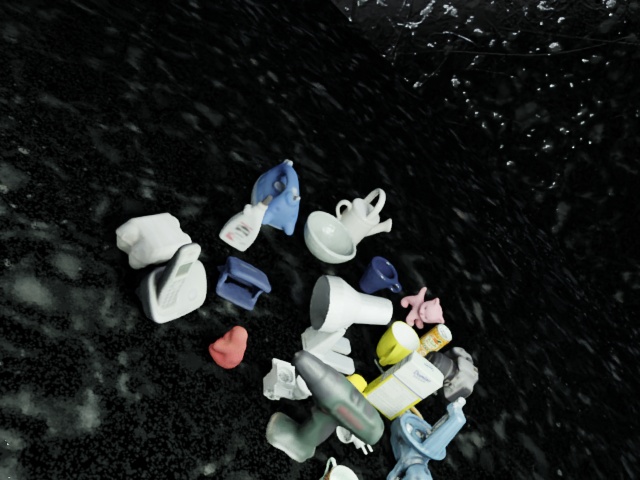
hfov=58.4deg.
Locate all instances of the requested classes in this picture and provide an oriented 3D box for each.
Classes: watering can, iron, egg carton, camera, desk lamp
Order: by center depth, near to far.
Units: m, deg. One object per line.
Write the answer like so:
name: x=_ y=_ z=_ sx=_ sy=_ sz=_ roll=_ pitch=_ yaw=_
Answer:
egg carton: x=-0.343 y=0.001 z=1.190 sx=0.107 sy=0.069 sz=0.151 roll=52 pitch=33 yaw=13
desk lamp: x=0.046 y=0.184 z=1.278 sx=0.204 sy=0.213 sz=0.118 roll=23 pitch=37 yaw=-30
camera: x=0.350 y=0.341 z=1.544 sx=0.137 sy=0.100 sz=0.143 roll=35 pitch=33 yaw=-14
iron: x=-0.105 y=-0.142 z=1.554 sx=0.119 sy=0.141 sz=0.258 roll=23 pitch=37 yaw=-30
watering can: x=0.133 y=-0.073 z=1.691 sx=0.173 sy=0.193 sz=0.100 roll=14 pitch=43 yaw=-39

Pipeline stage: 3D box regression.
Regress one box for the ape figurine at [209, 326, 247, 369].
ape figurine: x=-0.173 y=0.203 z=1.126 sx=0.078 sy=0.092 sz=0.076 roll=8 pitch=46 yaw=-43

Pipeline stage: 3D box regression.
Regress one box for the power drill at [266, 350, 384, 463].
power drill: x=-0.006 y=0.321 z=1.066 sx=0.230 sy=0.208 sz=0.075 roll=36 pitch=33 yaw=-12

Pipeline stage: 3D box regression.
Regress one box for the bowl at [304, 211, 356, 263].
bowl: x=0.015 y=0.006 z=1.581 sx=0.168 sy=0.074 sz=0.167 roll=29 pitch=35 yaw=-22

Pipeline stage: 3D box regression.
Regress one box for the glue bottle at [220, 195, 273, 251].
glue bottle: x=-0.164 y=-0.049 z=1.351 sx=0.078 sy=0.173 sz=0.037 roll=31 pitch=34 yaw=-19

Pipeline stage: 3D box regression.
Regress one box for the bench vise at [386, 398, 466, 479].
bench vise: x=0.236 y=0.436 z=1.193 sx=0.122 sy=0.219 sz=0.207 roll=20 pitch=39 yaw=-33

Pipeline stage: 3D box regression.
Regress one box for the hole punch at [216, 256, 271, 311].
hole punch: x=-0.168 y=0.083 z=1.272 sx=0.109 sy=0.091 sz=0.101 roll=30 pitch=35 yaw=-22

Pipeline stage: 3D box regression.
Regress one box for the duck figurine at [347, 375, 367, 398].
duck figurine: x=0.067 y=0.330 z=1.254 sx=0.105 sy=0.086 sz=0.077 roll=27 pitch=35 yaw=-25

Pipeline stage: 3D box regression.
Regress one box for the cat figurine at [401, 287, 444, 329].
cat figurine: x=0.303 y=0.195 z=1.644 sx=0.067 sy=0.117 sz=0.127 roll=21 pitch=38 yaw=-32

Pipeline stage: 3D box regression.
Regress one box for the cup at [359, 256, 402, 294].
cup: x=0.164 y=0.116 z=1.601 sx=0.117 sy=0.094 sz=0.092 roll=47 pitch=32 yaw=5

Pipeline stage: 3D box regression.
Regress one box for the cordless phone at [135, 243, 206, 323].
cordless phone: x=-0.257 y=0.067 z=1.101 sx=0.094 sy=0.184 sz=0.148 roll=50 pitch=32 yaw=10
